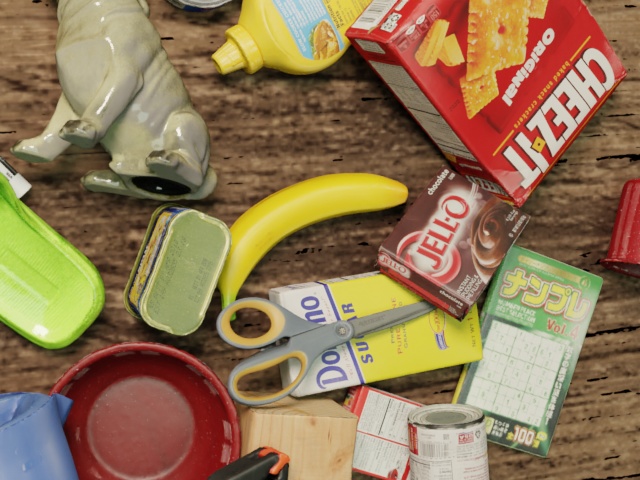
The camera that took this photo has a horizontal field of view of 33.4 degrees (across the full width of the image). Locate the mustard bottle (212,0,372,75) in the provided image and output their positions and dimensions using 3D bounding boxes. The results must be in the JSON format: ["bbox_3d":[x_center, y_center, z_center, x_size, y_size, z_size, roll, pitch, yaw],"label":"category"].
[{"bbox_3d":[-0.006,-0.193,0.889,0.191,0.058,0.096,-34,108,-12],"label":"mustard bottle"}]

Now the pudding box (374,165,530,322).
[{"bbox_3d":[0.113,0.002,0.911,0.090,0.039,0.113,32,57,11],"label":"pudding box"}]

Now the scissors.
[{"bbox_3d":[0.000,0.064,0.880,0.201,0.016,0.096,-31,81,-25],"label":"scissors"}]

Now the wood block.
[{"bbox_3d":[-0.035,0.238,0.889,0.090,0.091,0.206,6,92,-17],"label":"wood block"}]

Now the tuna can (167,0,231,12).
[{"bbox_3d":[-0.099,-0.231,0.872,0.086,0.034,0.086,-1,93,-16],"label":"tuna can"}]

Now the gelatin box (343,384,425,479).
[{"bbox_3d":[0.058,0.173,0.944,0.089,0.030,0.073,20,87,-19],"label":"gelatin box"}]

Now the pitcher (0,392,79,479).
[{"bbox_3d":[-0.227,0.242,0.766,0.149,0.145,0.243,-17,98,2],"label":"pitcher"}]

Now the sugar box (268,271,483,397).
[{"bbox_3d":[0.049,0.074,0.928,0.176,0.048,0.093,-10,94,-17],"label":"sugar box"}]

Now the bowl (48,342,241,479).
[{"bbox_3d":[-0.146,0.158,0.863,0.162,0.055,0.162,0,93,-7],"label":"bowl"}]

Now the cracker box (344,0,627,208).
[{"bbox_3d":[0.147,-0.157,0.900,0.164,0.072,0.213,-50,123,-8],"label":"cracker box"}]

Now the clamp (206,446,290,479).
[{"bbox_3d":[-0.084,0.228,0.795,0.120,0.039,0.171,34,73,-39],"label":"clamp"}]

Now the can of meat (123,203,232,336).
[{"bbox_3d":[-0.114,0.023,0.857,0.057,0.084,0.102,21,87,-17],"label":"can of meat"}]

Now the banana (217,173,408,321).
[{"bbox_3d":[-0.019,-0.012,0.906,0.197,0.037,0.069,-34,99,-13],"label":"banana"}]

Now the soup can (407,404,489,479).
[{"bbox_3d":[0.110,0.198,0.911,0.068,0.069,0.102,-6,97,-16],"label":"soup can"}]

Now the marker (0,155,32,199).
[{"bbox_3d":[-0.276,-0.079,0.837,0.020,0.020,0.121,-46,104,-9],"label":"marker"}]

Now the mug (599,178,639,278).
[{"bbox_3d":[0.319,-0.005,0.988,0.117,0.093,0.081,21,81,-47],"label":"mug"}]
